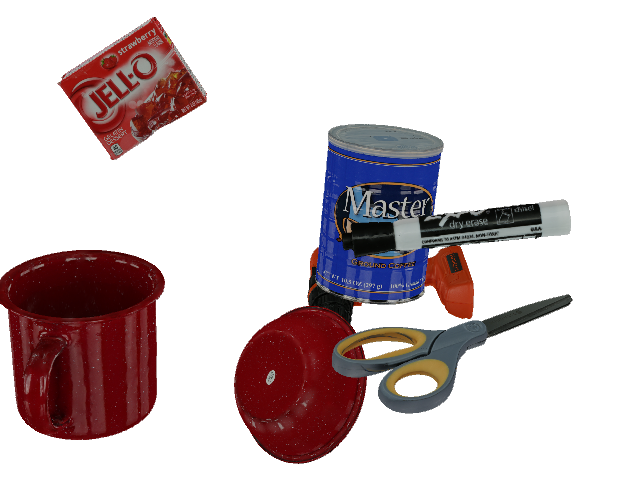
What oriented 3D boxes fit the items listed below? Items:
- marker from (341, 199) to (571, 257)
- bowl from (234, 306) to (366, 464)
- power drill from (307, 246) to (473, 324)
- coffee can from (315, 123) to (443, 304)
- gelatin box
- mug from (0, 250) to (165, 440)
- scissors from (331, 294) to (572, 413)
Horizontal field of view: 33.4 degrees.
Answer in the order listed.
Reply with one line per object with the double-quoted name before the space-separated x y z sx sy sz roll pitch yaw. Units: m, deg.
"marker" 0.072 -0.006 0.571 0.121 0.020 0.020 -7 0 3
"bowl" -0.034 0.140 1.068 0.162 0.162 0.055 0 -14 39
"power drill" 0.078 0.057 1.229 0.187 0.057 0.184 -1 28 -1
"coffee can" 0.052 -0.026 0.963 0.103 0.140 0.103 5 18 -2
"gelatin box" -0.143 -0.116 0.816 0.089 0.073 0.030 -31 20 6
"mug" -0.138 0.065 0.605 0.093 0.081 0.117 5 23 6
"scissors" 0.109 0.079 0.759 0.201 0.016 0.096 -8 32 -14
